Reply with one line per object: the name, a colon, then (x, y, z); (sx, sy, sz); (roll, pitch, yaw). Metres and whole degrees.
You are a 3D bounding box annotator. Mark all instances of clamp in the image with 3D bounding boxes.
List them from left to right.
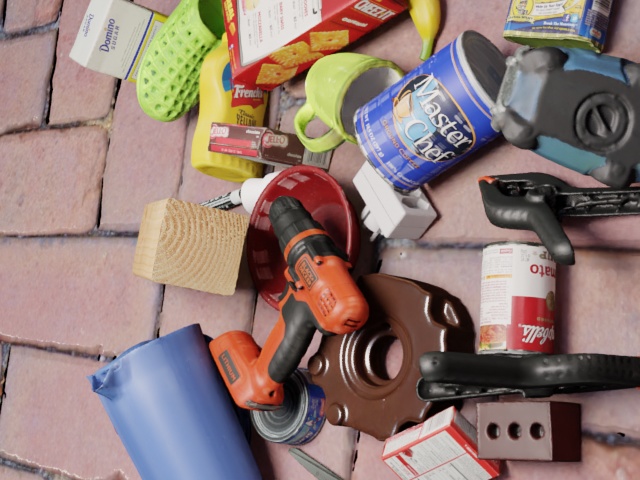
clamp: (0.178, 0.114, 0.902); (0.210, 0.164, 0.036); (-4, 76, 10)
clamp: (0.215, -0.033, 0.964); (0.172, 0.120, 0.039); (38, 142, 56)

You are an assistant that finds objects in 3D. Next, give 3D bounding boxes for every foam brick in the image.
foam brick: (0.186, 0.171, 0.951); (0.078, 0.051, 0.053); (-10, 74, 40)

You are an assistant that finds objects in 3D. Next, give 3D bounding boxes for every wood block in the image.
wood block: (-0.151, 0.008, 1.205); (0.206, 0.090, 0.090); (180, 101, -74)

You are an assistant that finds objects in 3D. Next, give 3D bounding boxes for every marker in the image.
marker: (-0.116, -0.046, 1.299); (0.121, 0.020, 0.020); (-18, 69, 39)

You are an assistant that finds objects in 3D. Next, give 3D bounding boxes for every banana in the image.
banana: (0.080, -0.281, 1.164); (0.070, 0.037, 0.198); (-48, 53, 22)

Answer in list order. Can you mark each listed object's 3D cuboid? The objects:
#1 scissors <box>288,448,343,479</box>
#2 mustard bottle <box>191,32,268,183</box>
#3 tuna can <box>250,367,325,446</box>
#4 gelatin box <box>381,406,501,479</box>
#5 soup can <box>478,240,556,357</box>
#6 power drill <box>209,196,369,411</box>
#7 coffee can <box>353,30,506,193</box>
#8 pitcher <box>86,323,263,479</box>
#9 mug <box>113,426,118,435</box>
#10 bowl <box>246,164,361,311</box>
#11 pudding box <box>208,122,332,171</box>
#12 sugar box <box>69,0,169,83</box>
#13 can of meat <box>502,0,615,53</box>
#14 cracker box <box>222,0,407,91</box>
scissors: (0.045, 0.249, 1.086); (0.096, 0.016, 0.202); (-56, 50, 16)
mustard bottle: (-0.102, -0.169, 1.263); (0.058, 0.096, 0.191); (-4, 77, 40)
tuna can: (-0.035, 0.179, 1.160); (0.086, 0.033, 0.086); (-13, 69, 37)
gelatin box: (0.113, 0.203, 0.997); (0.089, 0.073, 0.030); (-34, 18, 33)
soup can: (0.180, 0.057, 0.973); (0.069, 0.068, 0.102); (-5, 76, 41)
power drill: (-0.042, 0.069, 1.103); (0.188, 0.057, 0.184); (-56, 43, 26)
coffee can: (0.118, -0.124, 1.048); (0.141, 0.102, 0.103); (-33, 59, 33)
pitcher: (-0.135, 0.218, 1.153); (0.243, 0.149, 0.145); (64, 168, 4)
mug: (-0.189, 0.196, 1.267); (0.082, 0.093, 0.117); (-3, 58, 47)
bowl: (-0.008, 0.001, 1.160); (0.162, 0.055, 0.162); (-7, 80, 43)
pudding box: (-0.055, -0.104, 1.193); (0.090, 0.113, 0.039); (13, 92, 43)
sugar box: (-0.217, -0.241, 1.329); (0.048, 0.175, 0.093); (35, 104, 41)
can of meat: (0.227, -0.224, 1.004); (0.102, 0.057, 0.084); (15, 92, 44)
cracker box: (-0.015, -0.285, 1.182); (0.214, 0.071, 0.164); (-24, 67, 38)
